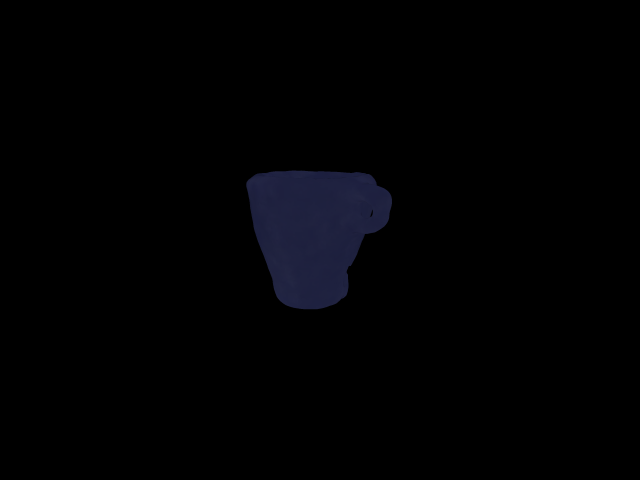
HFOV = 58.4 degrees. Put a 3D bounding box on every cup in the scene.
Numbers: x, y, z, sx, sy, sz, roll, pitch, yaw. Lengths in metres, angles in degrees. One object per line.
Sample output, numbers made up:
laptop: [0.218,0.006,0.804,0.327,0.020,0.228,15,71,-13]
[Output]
cup: [0.004,0.001,0.400,0.092,0.095,0.117,-10,14,-42]
